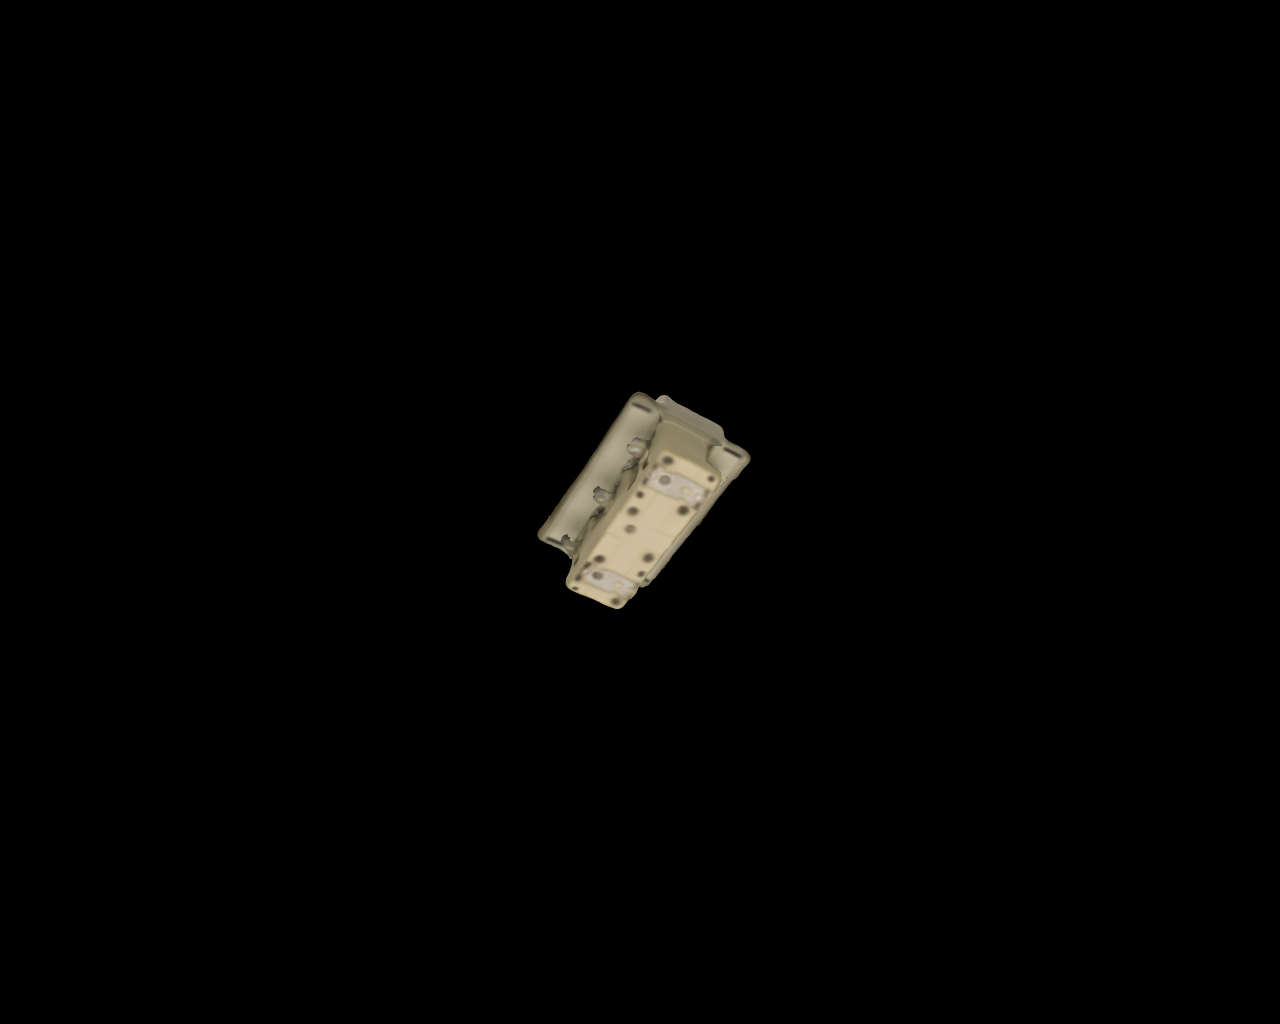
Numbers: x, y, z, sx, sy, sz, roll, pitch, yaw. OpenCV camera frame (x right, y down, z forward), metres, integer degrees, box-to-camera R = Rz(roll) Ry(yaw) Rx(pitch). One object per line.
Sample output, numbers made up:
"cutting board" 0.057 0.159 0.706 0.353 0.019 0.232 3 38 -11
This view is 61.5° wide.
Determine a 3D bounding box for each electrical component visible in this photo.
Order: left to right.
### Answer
"electrical component" 0.001 -0.003 0.650 0.079 0.121 0.063 27 32 -18
